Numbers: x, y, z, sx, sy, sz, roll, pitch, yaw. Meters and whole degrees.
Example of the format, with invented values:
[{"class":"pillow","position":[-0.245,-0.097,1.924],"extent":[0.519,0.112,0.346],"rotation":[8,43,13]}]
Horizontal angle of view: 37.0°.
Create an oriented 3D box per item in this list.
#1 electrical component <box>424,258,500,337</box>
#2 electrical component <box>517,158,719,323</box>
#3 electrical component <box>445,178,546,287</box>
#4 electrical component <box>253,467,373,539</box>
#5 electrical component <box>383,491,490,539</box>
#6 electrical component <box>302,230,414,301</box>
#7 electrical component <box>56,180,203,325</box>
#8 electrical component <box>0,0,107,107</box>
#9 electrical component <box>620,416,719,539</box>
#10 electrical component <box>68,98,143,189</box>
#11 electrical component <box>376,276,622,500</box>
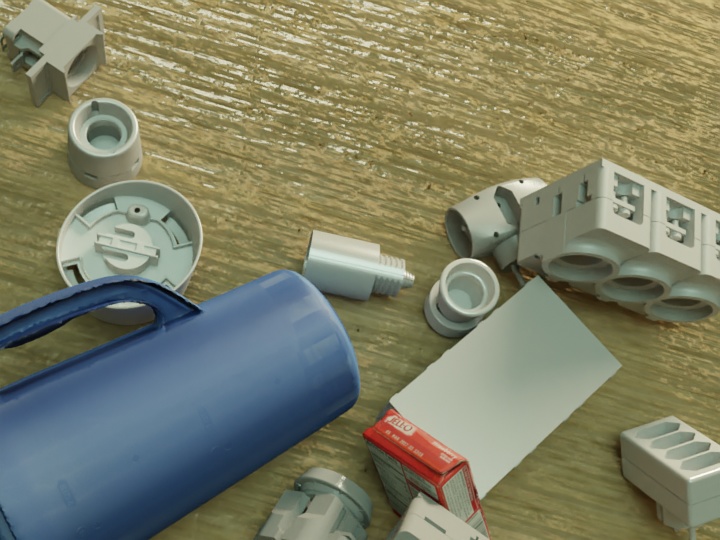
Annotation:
[{"class":"electrical component","position":[0.074,0.022,0.794],"extent":[0.045,0.055,0.045],"rotation":[4,67,-10]},{"class":"electrical component","position":[0.201,-0.014,0.790],"extent":[0.150,0.089,0.061],"rotation":[20,65,-27]},{"class":"electrical component","position":[0.117,-0.024,0.828],"extent":[0.077,0.043,0.079],"rotation":[-20,73,-18]},{"class":"electrical component","position":[-0.027,0.168,0.708],"extent":[0.058,0.078,0.057],"rotation":[56,49,-30]},{"class":"electrical component","position":[0.027,0.226,0.651],"extent":[0.089,0.062,0.150],"rotation":[34,108,4]},{"class":"electrical component","position":[0.000,0.000,0.795],"extent":[0.081,0.043,0.043],"rotation":[12,66,-6]},{"class":"electrical component","position":[-0.162,-0.011,0.756],"extent":[0.099,0.064,0.099],"rotation":[4,67,-10]},{"class":"electrical component","position":[-0.234,-0.170,0.819],"extent":[0.064,0.042,0.081],"rotation":[34,65,6]},{"class":"electrical component","position":[0.229,0.158,0.765],"extent":[0.047,0.083,0.075],"rotation":[-14,110,-16]},{"class":"electrical component","position":[-0.189,-0.094,0.794],"extent":[0.055,0.047,0.055],"rotation":[4,67,-10]},{"class":"electrical component","position":[0.097,0.089,0.768],"extent":[0.150,0.061,0.089],"rotation":[-38,79,-22]}]
